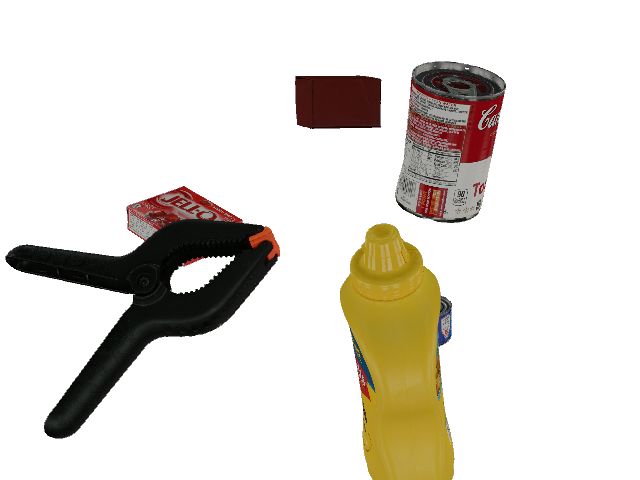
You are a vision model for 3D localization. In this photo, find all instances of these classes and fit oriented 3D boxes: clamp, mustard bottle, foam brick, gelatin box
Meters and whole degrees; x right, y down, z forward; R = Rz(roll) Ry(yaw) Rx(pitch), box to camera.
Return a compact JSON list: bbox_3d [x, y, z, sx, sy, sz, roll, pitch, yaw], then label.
[{"bbox_3d":[-0.135,0.033,0.800,0.210,0.165,0.036,-28,-30,-4],"label":"clamp"},{"bbox_3d":[0.046,0.069,0.643,0.058,0.191,0.096,-7,39,2],"label":"mustard bottle"},{"bbox_3d":[0.018,-0.143,1.100,0.078,0.051,0.053,-3,13,-19],"label":"foam brick"},{"bbox_3d":[-0.132,-0.016,1.028,0.089,0.030,0.073,30,37,34],"label":"gelatin box"}]

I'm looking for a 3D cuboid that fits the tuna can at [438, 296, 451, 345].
[{"bbox_3d":[0.082,0.076,1.017,0.086,0.034,0.086,-2,14,0],"label":"tuna can"}]

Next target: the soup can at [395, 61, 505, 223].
[{"bbox_3d":[0.094,-0.072,0.790,0.068,0.102,0.068,5,29,-3],"label":"soup can"}]
